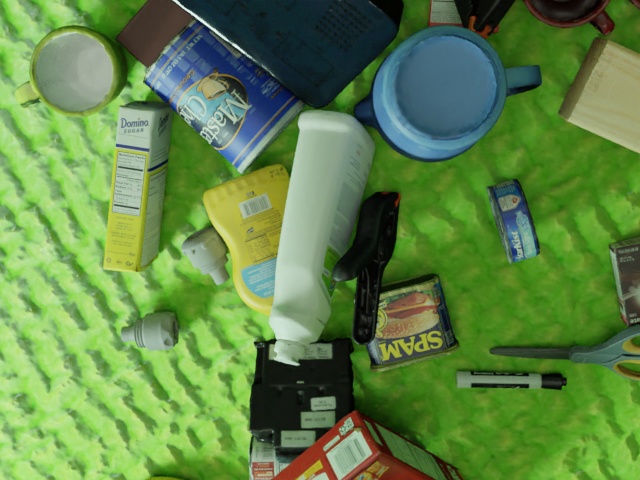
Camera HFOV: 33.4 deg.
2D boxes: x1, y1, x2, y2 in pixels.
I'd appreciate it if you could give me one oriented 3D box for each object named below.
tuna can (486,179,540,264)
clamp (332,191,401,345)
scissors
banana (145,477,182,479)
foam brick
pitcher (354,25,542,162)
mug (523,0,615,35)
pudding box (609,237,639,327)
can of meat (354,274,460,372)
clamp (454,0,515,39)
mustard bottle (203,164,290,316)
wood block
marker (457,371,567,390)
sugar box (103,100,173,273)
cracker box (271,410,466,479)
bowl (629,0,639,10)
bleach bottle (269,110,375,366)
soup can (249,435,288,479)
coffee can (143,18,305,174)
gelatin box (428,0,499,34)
[{"bbox_3d":[0.203,-0.020,1.121,0.034,0.086,0.086,-17,99,6],"label":"tuna can"},{"bbox_3d":[0.050,0.010,1.105,0.039,0.120,0.171,5,60,14],"label":"clamp"},{"bbox_3d":[0.293,0.114,1.156,0.202,0.016,0.096,12,136,3],"label":"scissors"},{"bbox_3d":[-0.142,0.321,1.251,0.198,0.037,0.070,18,118,2],"label":"banana"},{"bbox_3d":[-0.169,-0.224,1.132,0.051,0.053,0.078,43,102,-4],"label":"foam brick"},{"bbox_3d":[0.123,-0.142,1.024,0.145,0.243,0.149,36,96,-1],"label":"pitcher"},{"bbox_3d":[0.252,-0.251,1.070,0.117,0.081,0.093,43,102,-3],"label":"mug"},{"bbox_3d":[0.373,0.037,1.139,0.113,0.039,0.090,-11,101,8],"label":"pudding box"},{"bbox_3d":[0.094,0.089,1.169,0.102,0.057,0.084,-15,97,8],"label":"can of meat"},{"bbox_3d":[0.177,-0.303,1.031,0.165,0.036,0.210,3,89,45],"label":"clamp"},{"bbox_3d":[-0.051,0.021,1.154,0.096,0.058,0.191,-21,91,-10],"label":"mustard bottle"},{"bbox_3d":[0.359,-0.123,1.082,0.206,0.090,0.090,24,103,0],"label":"wood block"},{"bbox_3d":[0.213,0.157,1.189,0.121,0.020,0.020,1,101,6],"label":"marker"},{"bbox_3d":[-0.195,-0.059,1.148,0.048,0.093,0.176,6,101,4],"label":"sugar box"},{"bbox_3d":[0.050,0.286,1.151,0.164,0.072,0.213,-42,135,12],"label":"cracker box"},{"bbox_3d":[0.366,-0.296,1.064,0.162,0.055,0.162,1,102,5],"label":"bowl"},{"bbox_3d":[-0.007,0.001,1.091,0.068,0.102,0.251,8,75,24],"label":"bleach bottle"},{"bbox_3d":[-0.025,0.251,1.207,0.102,0.068,0.068,-2,101,6],"label":"soup can"},{"bbox_3d":[-0.099,-0.154,1.114,0.140,0.102,0.103,42,102,-3],"label":"coffee can"},{"bbox_3d":[0.151,-0.261,1.105,0.073,0.030,0.089,4,101,6],"label":"gelatin box"}]
